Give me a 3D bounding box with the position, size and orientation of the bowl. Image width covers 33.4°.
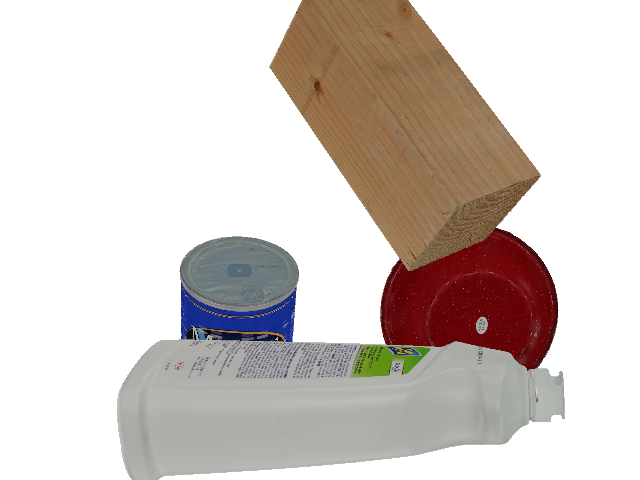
[{"bbox_3d":[0.135,0.068,0.938,0.162,0.162,0.055,0,7,-2],"label":"bowl"}]

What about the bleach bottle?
[{"bbox_3d":[0.016,0.096,0.630,0.251,0.068,0.102,-2,17,10],"label":"bleach bottle"}]

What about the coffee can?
[{"bbox_3d":[-0.075,0.082,0.957,0.103,0.140,0.103,3,34,-2],"label":"coffee can"}]

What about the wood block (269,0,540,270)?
[{"bbox_3d":[0.060,-0.093,0.823,0.090,0.206,0.091,-20,-22,-34],"label":"wood block"}]
